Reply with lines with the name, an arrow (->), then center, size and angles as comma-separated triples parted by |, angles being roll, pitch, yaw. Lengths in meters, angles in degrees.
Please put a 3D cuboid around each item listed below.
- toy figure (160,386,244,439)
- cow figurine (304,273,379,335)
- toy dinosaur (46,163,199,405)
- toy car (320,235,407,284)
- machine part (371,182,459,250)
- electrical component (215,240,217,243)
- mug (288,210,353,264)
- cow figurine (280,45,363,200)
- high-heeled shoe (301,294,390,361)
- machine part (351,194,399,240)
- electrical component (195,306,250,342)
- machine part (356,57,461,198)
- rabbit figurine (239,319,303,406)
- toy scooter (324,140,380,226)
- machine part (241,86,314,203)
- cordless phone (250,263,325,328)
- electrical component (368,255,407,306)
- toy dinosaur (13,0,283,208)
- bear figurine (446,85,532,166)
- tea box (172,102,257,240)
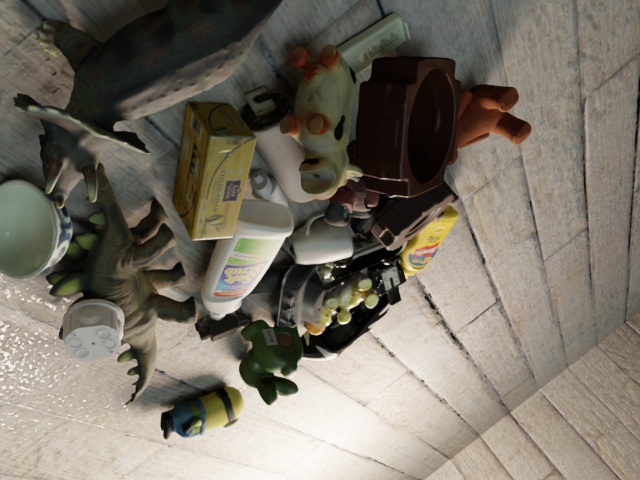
toy figure -> -0.250, 0.373, 1.158 | 0.180, 0.082, 0.089 | -2, 132, -33
cow figurine -> 0.036, 0.130, 1.134 | 0.167, 0.098, 0.068 | -31, 108, 0
toy dinosaur -> -0.298, 0.094, 0.830 | 0.199, 0.105, 0.470 | -15, 128, -14
toy car -> 0.089, 0.030, 1.092 | 0.202, 0.056, 0.073 | -20, 145, -19
machine part -> 0.177, -0.049, 1.004 | 0.179, 0.056, 0.179 | -35, 166, -10
electrical component -> -0.142, 0.018, 0.929 | 0.063, 0.021, 0.093 | -33, 141, -7
mug -> -0.002, -0.003, 0.972 | 0.107, 0.081, 0.109 | -18, 139, -13
cow figurine -> 0.007, -0.152, 0.740 | 0.127, 0.086, 0.194 | 15, 80, -57
high-heeled shoe -> 0.057, 0.187, 1.187 | 0.249, 0.086, 0.145 | -21, 159, -44
machine part -> 0.109, -0.064, 1.028 | 0.084, 0.039, 0.138 | 7, 122, -51
electrical component -> -0.185, 0.158, 1.024 | 0.102, 0.045, 0.078 | -22, 168, -15
machine part -> 0.136, -0.176, 0.823 | 0.201, 0.087, 0.200 | -23, 121, -50
rabbit figurine -> -0.103, 0.258, 1.120 | 0.121, 0.159, 0.170 | -11, 150, -43
toy scooter -> 0.059, -0.099, 0.898 | 0.184, 0.075, 0.135 | -26, 129, -69
machine part -> -0.050, -0.133, 0.805 | 0.079, 0.079, 0.243 | -36, 142, -1
cordless phone -> -0.092, 0.110, 1.032 | 0.184, 0.089, 0.146 | -6, 134, -18
electrical component -> 0.149, 0.084, 1.177 | 0.075, 0.048, 0.119 | -29, 129, -9
toy dinosaur -> -0.159, -0.194, 0.572 | 0.405, 0.192, 0.131 | -34, 143, -3
bear figurine -> 0.248, -0.182, 0.947 | 0.196, 0.132, 0.120 | -41, 129, -3
tea box -> -0.152, -0.094, 0.751 | 0.068, 0.098, 0.169 | -7, 134, -32
